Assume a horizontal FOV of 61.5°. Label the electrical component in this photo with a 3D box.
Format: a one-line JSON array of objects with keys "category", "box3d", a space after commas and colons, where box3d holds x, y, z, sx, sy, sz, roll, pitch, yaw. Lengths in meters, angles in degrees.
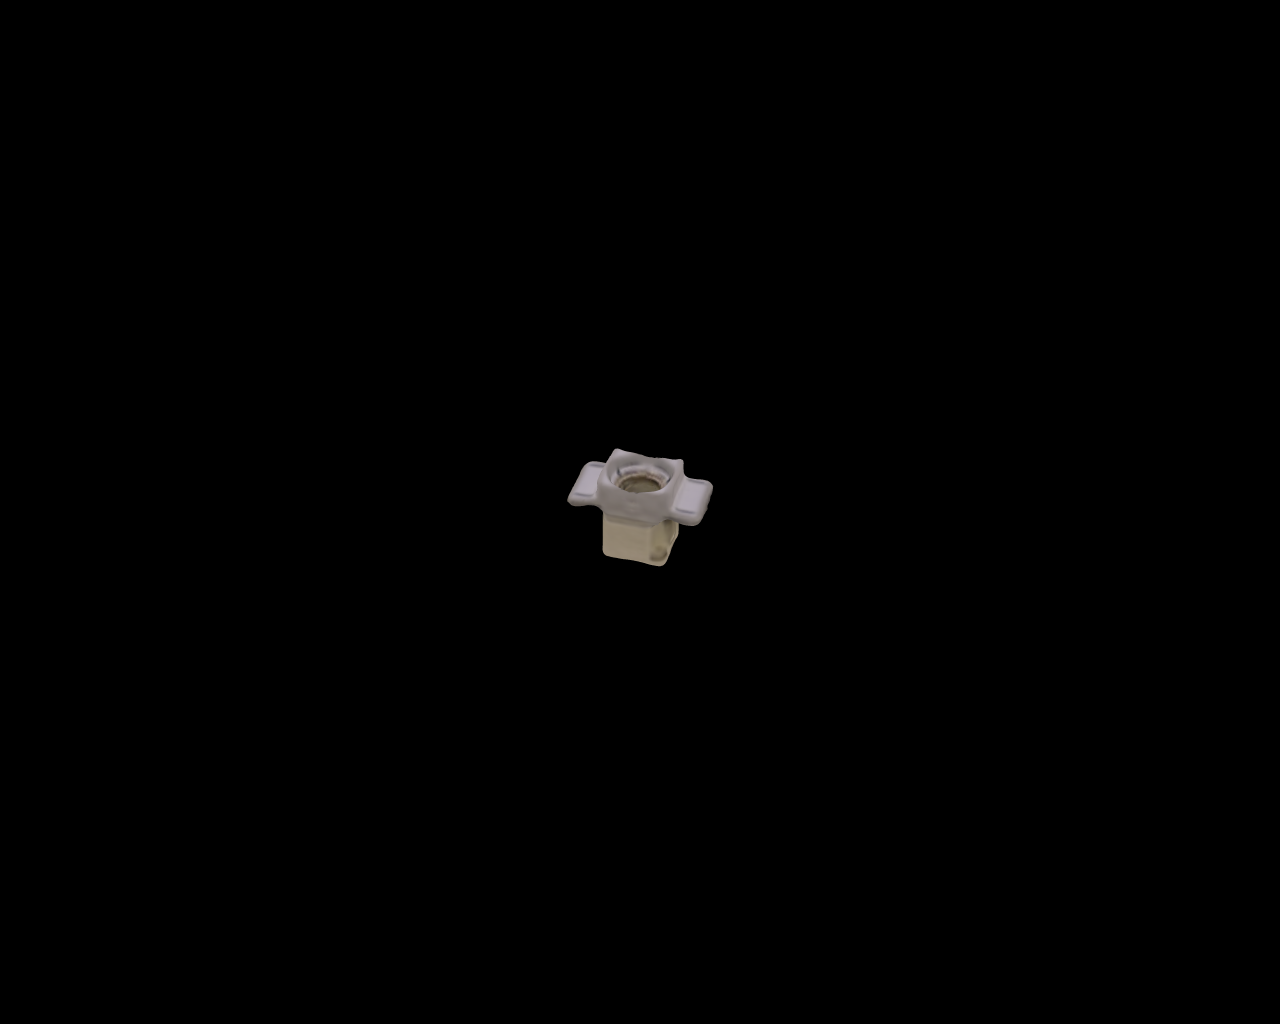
[{"category": "electrical component", "box3d": [0.001, -0.003, 0.650, 0.081, 0.063, 0.042, 11, 40, 13]}]
